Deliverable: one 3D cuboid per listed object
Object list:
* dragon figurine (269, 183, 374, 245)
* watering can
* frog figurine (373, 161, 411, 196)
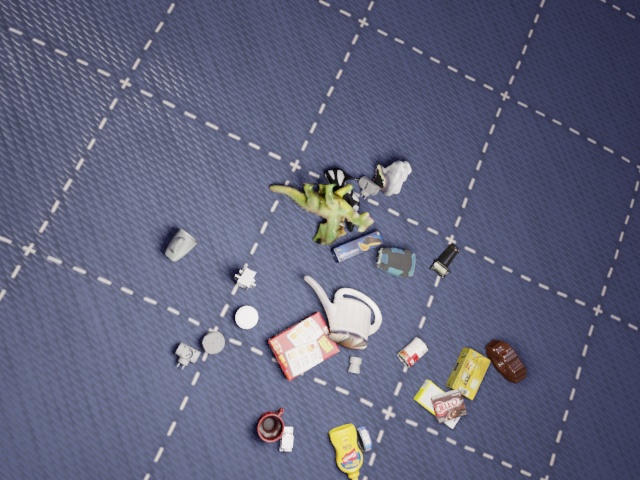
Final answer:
[{"bbox_3d":[0.006,-0.098,1.950,0.410,0.123,0.242,0,96,19],"label":"dragon figurine"},{"bbox_3d":[0.077,0.272,1.888,0.346,0.102,0.230,23,54,-19],"label":"watering can"},{"bbox_3d":[0.302,-0.247,2.043,0.160,0.124,0.135,-12,117,-21],"label":"frog figurine"}]
